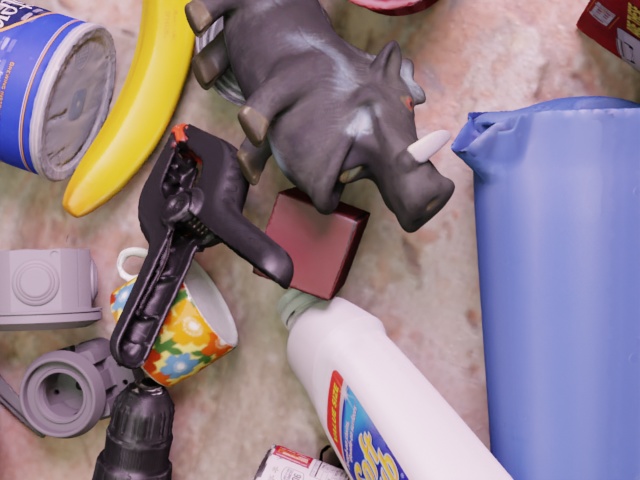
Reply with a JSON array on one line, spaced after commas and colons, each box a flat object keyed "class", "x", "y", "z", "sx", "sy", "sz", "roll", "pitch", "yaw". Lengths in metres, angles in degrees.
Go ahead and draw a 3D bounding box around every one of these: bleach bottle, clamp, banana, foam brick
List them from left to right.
[{"class": "banana", "x": -0.116, "y": -0.108, "z": 0.681, "sx": 0.037, "sy": 0.069, "sz": 0.198, "roll": 30, "pitch": 110, "yaw": 49}, {"class": "clamp", "x": -0.066, "y": -0.011, "z": 0.635, "sx": 0.120, "sy": 0.039, "sz": 0.171, "roll": -18, "pitch": 49, "yaw": 20}, {"class": "foam brick", "x": -0.004, "y": 0.001, "z": 0.661, "sx": 0.051, "sy": 0.078, "sz": 0.053, "roll": 21, "pitch": 97, "yaw": 6}, {"class": "bleach bottle", "x": 0.048, "y": 0.126, "z": 0.629, "sx": 0.068, "sy": 0.103, "sz": 0.251, "roll": -19, "pitch": 51, "yaw": -27}]

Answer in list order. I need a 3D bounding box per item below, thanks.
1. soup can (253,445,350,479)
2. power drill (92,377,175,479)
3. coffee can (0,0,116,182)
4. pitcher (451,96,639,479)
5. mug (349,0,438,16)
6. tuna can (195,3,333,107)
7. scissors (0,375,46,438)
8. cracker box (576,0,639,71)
[{"class": "soup can", "x": 0.005, "y": 0.179, "z": 0.678, "sx": 0.102, "sy": 0.068, "sz": 0.068, "roll": 20, "pitch": 97, "yaw": 8}, {"class": "power drill", "x": -0.087, "y": 0.199, "z": 0.649, "sx": 0.188, "sy": 0.057, "sz": 0.184, "roll": 30, "pitch": 115, "yaw": 50}, {"class": "coffee can", "x": -0.215, "y": -0.107, "z": 0.676, "sx": 0.140, "sy": 0.102, "sz": 0.103, "roll": 19, "pitch": 97, "yaw": 8}, {"class": "pitcher", "x": 0.163, "y": 0.038, "z": 0.620, "sx": 0.149, "sy": 0.144, "sz": 0.243, "roll": 1, "pitch": 98, "yaw": 22}, {"class": "mug", "x": 0.037, "y": -0.189, "z": 0.638, "sx": 0.093, "sy": 0.081, "sz": 0.117, "roll": -37, "pitch": 88, "yaw": 10}, {"class": "tuna can", "x": -0.034, "y": -0.125, "z": 0.679, "sx": 0.086, "sy": 0.033, "sz": 0.086, "roll": 1, "pitch": 95, "yaw": 9}, {"class": "scissors", "x": -0.252, "y": 0.045, "z": 0.737, "sx": 0.202, "sy": 0.016, "sz": 0.096, "roll": 31, "pitch": 99, "yaw": 6}, {"class": "cracker box", "x": 0.251, "y": -0.094, "z": 0.568, "sx": 0.214, "sy": 0.164, "sz": 0.072, "roll": 36, "pitch": 97, "yaw": 5}]
